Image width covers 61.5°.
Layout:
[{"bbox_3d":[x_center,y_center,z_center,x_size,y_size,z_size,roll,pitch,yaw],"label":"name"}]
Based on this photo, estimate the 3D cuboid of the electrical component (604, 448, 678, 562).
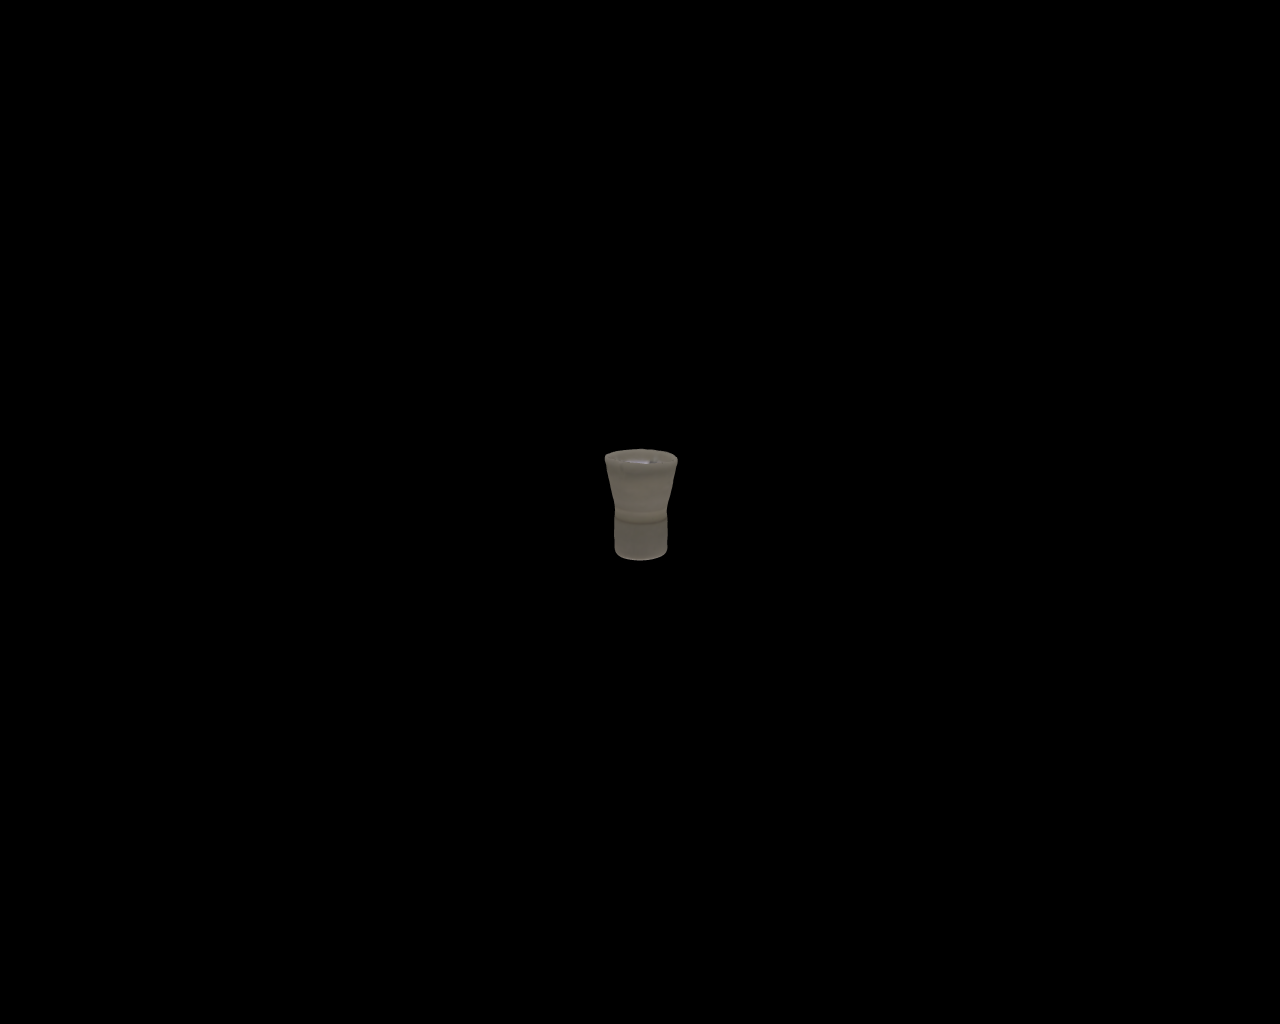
[{"bbox_3d":[0.001,-0.003,0.650,0.044,0.065,0.044,0,15,0],"label":"electrical component"}]
